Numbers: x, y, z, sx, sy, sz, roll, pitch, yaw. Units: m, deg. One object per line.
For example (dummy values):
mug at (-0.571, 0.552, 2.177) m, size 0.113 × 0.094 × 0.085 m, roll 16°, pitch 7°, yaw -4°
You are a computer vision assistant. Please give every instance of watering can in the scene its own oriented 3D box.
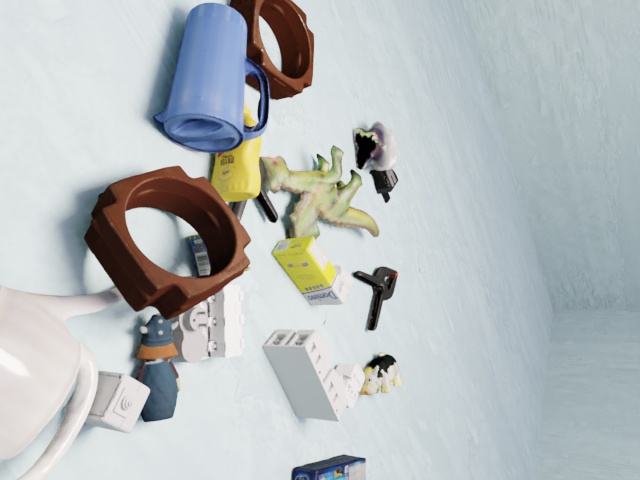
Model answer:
watering can at (-0.345, 0.120, 0.609) m, size 0.220 × 0.103 × 0.356 m, roll 54°, pitch 29°, yaw -33°

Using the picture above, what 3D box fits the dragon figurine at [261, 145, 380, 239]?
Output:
dragon figurine at (0.004, -0.059, 1.179) m, size 0.247 × 0.122 × 0.403 m, roll -55°, pitch 128°, yaw -23°

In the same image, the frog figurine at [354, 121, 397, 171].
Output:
frog figurine at (0.177, -0.259, 1.431) m, size 0.160 × 0.121 × 0.139 m, roll -8°, pitch 71°, yaw -44°
